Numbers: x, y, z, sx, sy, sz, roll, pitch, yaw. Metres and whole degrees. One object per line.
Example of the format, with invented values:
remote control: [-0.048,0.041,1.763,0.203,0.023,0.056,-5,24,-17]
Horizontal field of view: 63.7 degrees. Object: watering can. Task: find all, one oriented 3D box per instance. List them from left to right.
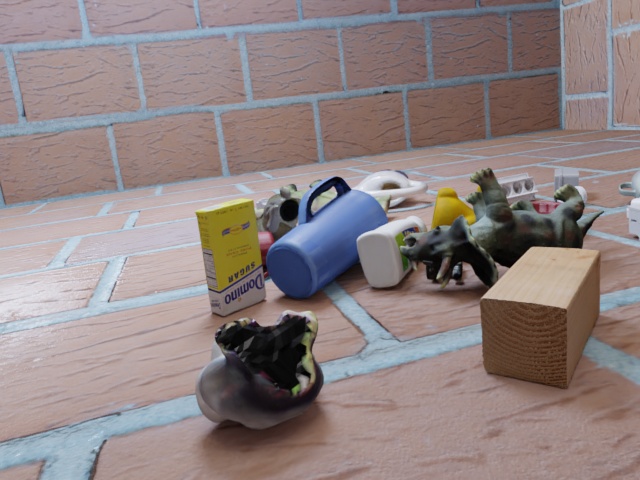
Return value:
watering can: [0.152,-0.151,1.573,0.347,0.103,0.227,-4,13,10]

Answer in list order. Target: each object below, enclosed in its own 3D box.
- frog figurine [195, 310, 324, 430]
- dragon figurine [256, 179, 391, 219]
frog figurine: [-0.073,0.146,0.559,0.139,0.123,0.156,-28,-12,-39]
dragon figurine: [0.004,-0.067,1.334,0.413,0.120,0.245,-15,24,-27]
